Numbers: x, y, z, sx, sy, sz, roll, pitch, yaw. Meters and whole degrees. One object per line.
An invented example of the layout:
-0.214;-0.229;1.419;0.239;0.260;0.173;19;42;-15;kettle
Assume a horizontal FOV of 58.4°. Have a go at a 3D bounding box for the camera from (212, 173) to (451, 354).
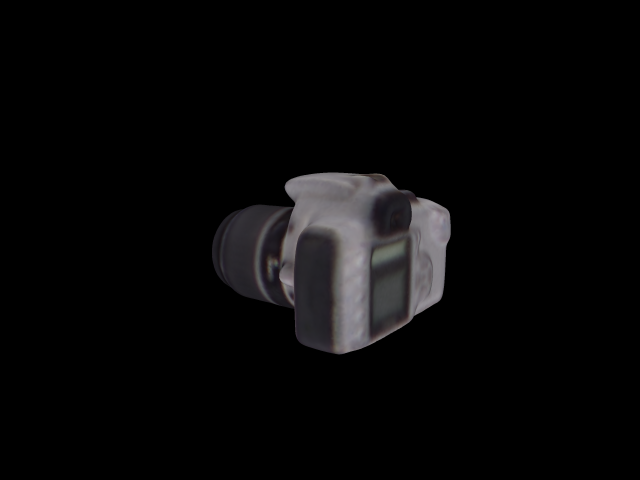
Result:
0.004;0.001;0.400;0.136;0.101;0.144;8;14;35;camera
